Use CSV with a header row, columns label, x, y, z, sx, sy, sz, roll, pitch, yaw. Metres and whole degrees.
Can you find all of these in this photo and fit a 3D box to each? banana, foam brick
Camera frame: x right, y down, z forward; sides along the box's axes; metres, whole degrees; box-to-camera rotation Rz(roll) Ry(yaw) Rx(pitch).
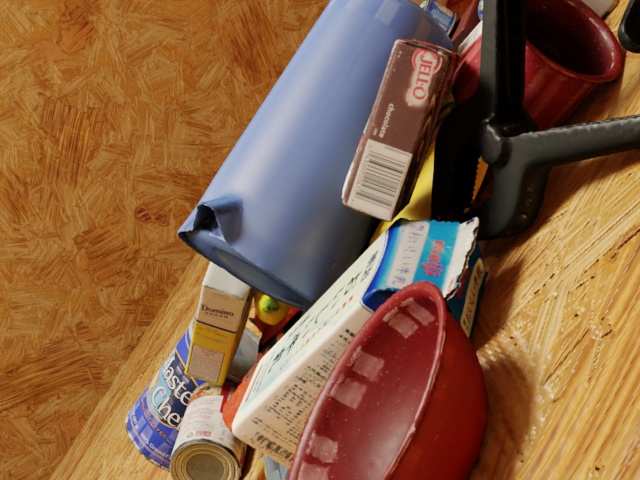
label,x,y,z,sx,sy,sz,roll,pitch,yaw
banana,-0.018,0.012,0.960,0.070,0.037,0.197,-39,19,44
foam brick,0.146,-0.183,1.034,0.078,0.053,0.051,-48,13,49

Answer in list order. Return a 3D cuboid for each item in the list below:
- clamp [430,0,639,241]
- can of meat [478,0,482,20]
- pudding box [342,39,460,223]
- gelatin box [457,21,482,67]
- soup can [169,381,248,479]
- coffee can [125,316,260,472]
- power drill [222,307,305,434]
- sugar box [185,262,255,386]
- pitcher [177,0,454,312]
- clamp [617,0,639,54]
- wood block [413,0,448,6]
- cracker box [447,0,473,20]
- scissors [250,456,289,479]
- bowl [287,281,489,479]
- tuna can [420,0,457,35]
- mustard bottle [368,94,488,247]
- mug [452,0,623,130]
label,x,y,z,sx,sy,sz,roll,pitch,yaw
clamp,0.115,-0.075,0.668,0.036,0.164,0.210,-12,-25,-29
can of meat,0.188,-0.226,0.951,0.102,0.057,0.084,-55,8,11
pudding box,0.055,-0.074,0.702,0.090,0.039,0.113,-36,-33,-74
gelatin box,0.156,-0.147,0.800,0.089,0.073,0.030,-48,14,39
soup can,-0.101,0.188,1.013,0.069,0.068,0.102,-53,11,23
coffee can,-0.125,0.161,1.118,0.140,0.102,0.102,-54,10,21
power drill,-0.019,0.077,0.997,0.185,0.057,0.187,-50,11,21
sugar box,-0.084,0.055,0.983,0.176,0.048,0.093,114,175,-56
pitcher,0.009,-0.066,0.832,0.243,0.145,0.149,-61,6,-10
clamp,0.224,-0.182,0.680,0.120,0.039,0.171,-48,7,19
wood block,0.062,-0.189,1.132,0.091,0.090,0.206,-164,87,-68
cracker box,0.160,-0.280,1.220,0.214,0.072,0.164,-47,14,49
scissors,-0.020,0.177,0.798,0.096,0.016,0.202,-59,10,-9
bowl,0.042,0.105,0.578,0.162,0.055,0.162,-56,14,21
tuna can,0.097,-0.194,1.047,0.086,0.033,0.086,-56,9,13
mustard bottle,0.101,-0.058,0.832,0.191,0.058,0.096,-62,3,-31
mug,0.148,-0.120,0.730,0.117,0.093,0.082,-42,-9,-45
